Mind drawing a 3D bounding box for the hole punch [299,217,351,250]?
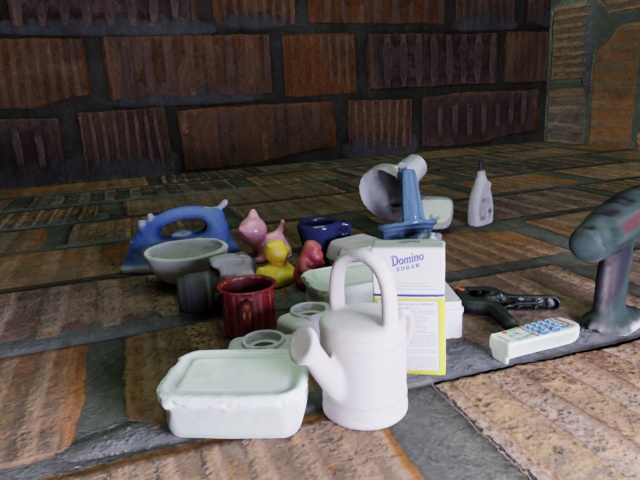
[{"bbox_3d":[0.011,-0.018,1.338,0.108,0.091,0.101,3,16,22],"label":"hole punch"}]

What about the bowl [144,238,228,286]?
[{"bbox_3d":[-0.267,0.050,1.158,0.167,0.075,0.167,-3,15,1],"label":"bowl"}]

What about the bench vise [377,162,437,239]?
[{"bbox_3d":[0.194,-0.040,1.130,0.122,0.220,0.206,-11,17,-28],"label":"bench vise"}]

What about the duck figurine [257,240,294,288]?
[{"bbox_3d":[-0.091,0.043,1.130,0.077,0.086,0.105,7,17,32],"label":"duck figurine"}]

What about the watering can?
[{"bbox_3d":[0.045,0.107,0.646,0.100,0.194,0.173,5,16,26],"label":"watering can"}]

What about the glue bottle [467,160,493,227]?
[{"bbox_3d":[0.423,-0.125,1.507,0.078,0.173,0.037,-14,18,-36],"label":"glue bottle"}]

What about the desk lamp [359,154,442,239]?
[{"bbox_3d":[0.187,-0.081,1.303,0.117,0.214,0.204,8,18,36],"label":"desk lamp"}]

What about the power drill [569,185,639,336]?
[{"bbox_3d":[0.451,0.026,0.855,0.230,0.208,0.075,-14,18,-36],"label":"power drill"}]

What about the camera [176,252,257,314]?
[{"bbox_3d":[-0.182,0.073,1.004,0.137,0.101,0.143,-7,15,-16],"label":"camera"}]

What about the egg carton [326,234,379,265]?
[{"bbox_3d":[0.084,0.034,1.166,0.107,0.069,0.149,-12,17,-33],"label":"egg carton"}]

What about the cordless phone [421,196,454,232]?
[{"bbox_3d":[0.268,-0.114,1.471,0.147,0.185,0.094,1,15,14],"label":"cordless phone"}]

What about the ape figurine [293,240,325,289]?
[{"bbox_3d":[-0.015,0.046,1.095,0.075,0.092,0.078,7,18,34],"label":"ape figurine"}]

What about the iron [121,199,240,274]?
[{"bbox_3d":[-0.313,-0.009,1.264,0.259,0.141,0.118,-7,15,-16],"label":"iron"}]

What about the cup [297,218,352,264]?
[{"bbox_3d":[0.011,0.004,1.243,0.118,0.095,0.091,-4,15,-5],"label":"cup"}]

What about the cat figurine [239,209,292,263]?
[{"bbox_3d":[-0.130,-0.013,1.289,0.128,0.118,0.067,-12,17,-30],"label":"cat figurine"}]
